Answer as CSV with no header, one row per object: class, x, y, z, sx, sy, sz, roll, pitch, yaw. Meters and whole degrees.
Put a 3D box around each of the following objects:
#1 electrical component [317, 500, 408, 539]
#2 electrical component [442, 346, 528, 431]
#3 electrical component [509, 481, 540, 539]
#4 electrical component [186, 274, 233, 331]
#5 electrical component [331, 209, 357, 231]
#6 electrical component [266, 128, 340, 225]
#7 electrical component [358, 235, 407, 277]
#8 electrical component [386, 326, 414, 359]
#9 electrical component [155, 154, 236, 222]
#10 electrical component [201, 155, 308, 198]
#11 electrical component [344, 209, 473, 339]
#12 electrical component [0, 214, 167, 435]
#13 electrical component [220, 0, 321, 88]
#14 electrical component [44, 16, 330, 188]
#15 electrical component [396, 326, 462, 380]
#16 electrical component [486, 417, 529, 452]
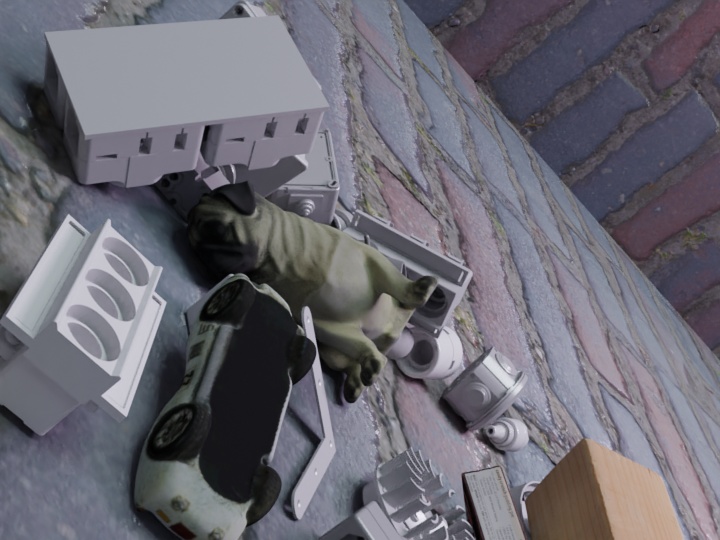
electrical component,0.016,0.198,0.713,0.083,0.047,0.076,54,18,9
electrical component,0.126,0.120,1.084,0.051,0.080,0.080,46,18,2
electrical component,0.155,0.243,0.980,0.099,0.064,0.099,34,37,-31
electrical component,-0.079,0.055,0.757,0.066,0.047,0.076,36,23,-40
electrical component,-0.030,-0.039,1.065,0.045,0.045,0.055,55,18,11
electrical component,-0.057,-0.081,1.015,0.062,0.061,0.096,0,50,-12
electrical component,0.000,0.000,0.960,0.043,0.077,0.079,-78,166,-50
electrical component,0.022,0.058,1.013,0.065,0.044,0.044,38,22,-48
electrical component,-0.131,-0.073,0.883,0.066,0.048,0.055,50,25,-5
electrical component,-0.104,-0.108,0.933,0.100,0.100,0.048,40,34,-32
electrical component,0.041,0.000,1.028,0.121,0.078,0.063,29,30,12
electrical component,-0.156,0.030,0.590,0.079,0.063,0.121,45,19,-19
electrical component,-0.113,-0.182,1.037,0.108,0.109,0.056,53,15,3
electrical component,-0.133,-0.129,0.815,0.186,0.060,0.105,-11,56,-27
electrical component,0.066,0.081,1.055,0.047,0.055,0.055,8,47,-60
electrical component,0.149,0.170,1.117,0.061,0.035,0.035,21,35,-54
